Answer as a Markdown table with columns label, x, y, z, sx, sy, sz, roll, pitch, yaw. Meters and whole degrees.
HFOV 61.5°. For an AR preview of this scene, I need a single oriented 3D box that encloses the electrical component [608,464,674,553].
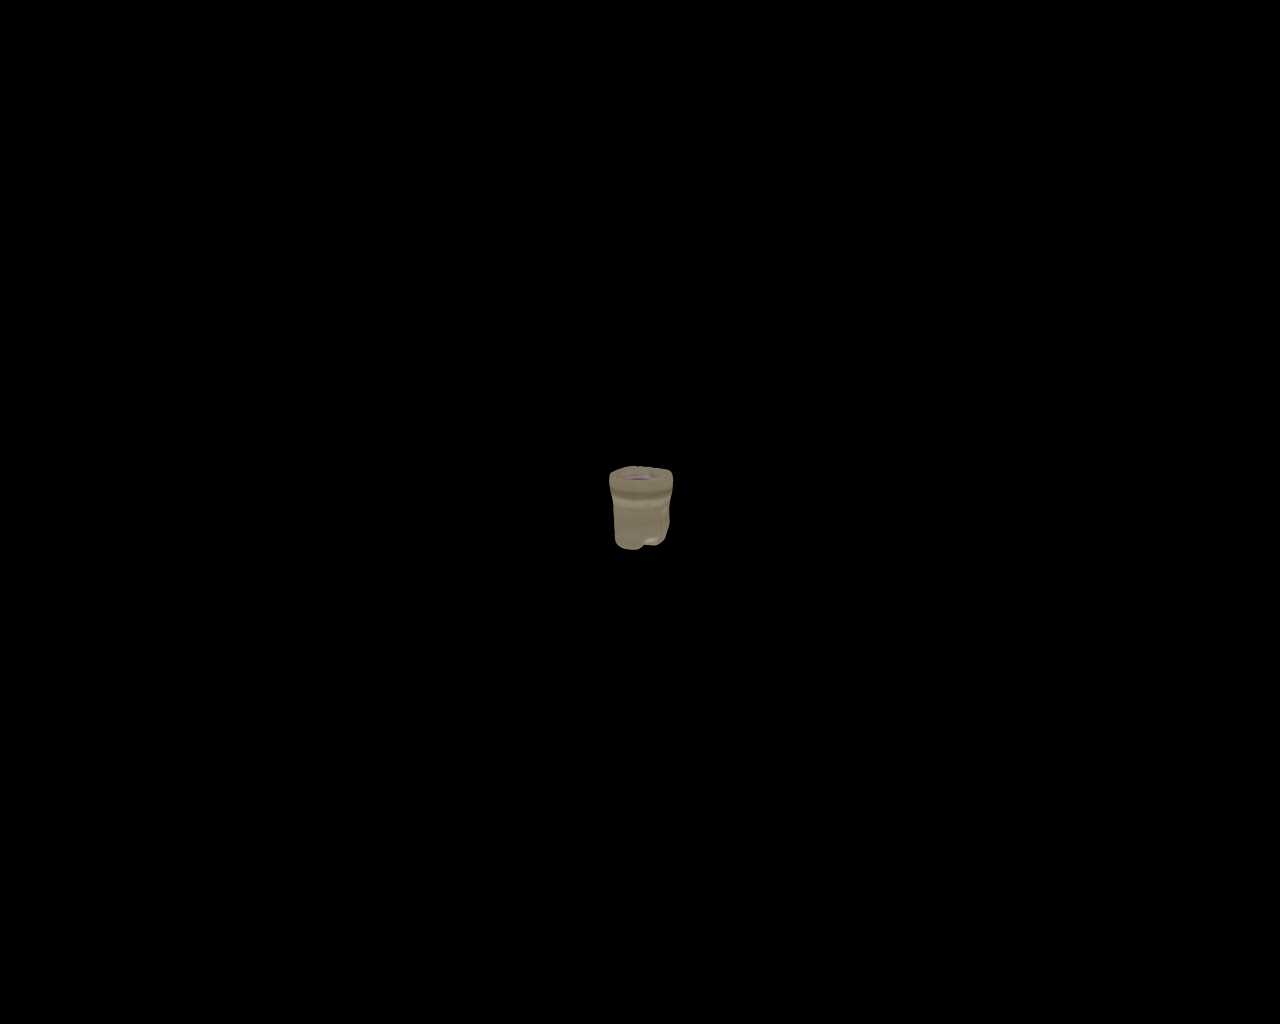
| label | x | y | z | sx | sy | sz | roll | pitch | yaw |
| --- | --- | --- | --- | --- | --- | --- | --- | --- | --- |
| electrical component | 0.001 | -0.003 | 0.650 | 0.040 | 0.046 | 0.040 | 0 | 16 | 0 |
